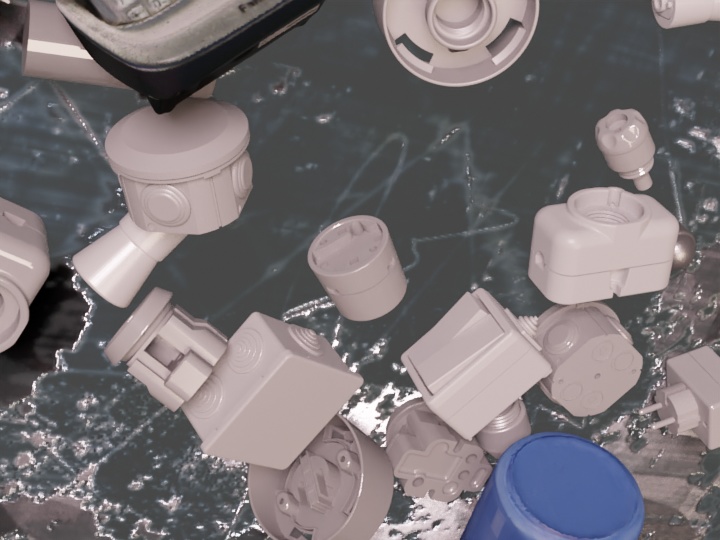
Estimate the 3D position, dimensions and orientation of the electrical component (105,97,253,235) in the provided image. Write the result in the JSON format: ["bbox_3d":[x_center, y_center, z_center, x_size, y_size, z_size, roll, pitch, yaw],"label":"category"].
[{"bbox_3d":[-0.101,-0.061,0.612,0.080,0.080,0.051,-15,129,-11],"label":"electrical component"}]

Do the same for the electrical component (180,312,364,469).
[{"bbox_3d":[-0.060,0.081,0.717,0.099,0.048,0.100,-49,144,11],"label":"electrical component"}]

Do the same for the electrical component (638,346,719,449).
[{"bbox_3d":[0.261,0.107,0.854,0.077,0.065,0.047,-18,125,-9],"label":"electrical component"}]

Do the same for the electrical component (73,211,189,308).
[{"bbox_3d":[-0.135,-0.015,0.651,0.065,0.044,0.044,-45,125,4],"label":"electrical component"}]

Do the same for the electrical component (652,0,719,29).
[{"bbox_3d":[0.219,-0.175,0.681,0.065,0.044,0.044,-11,123,-8],"label":"electrical component"}]

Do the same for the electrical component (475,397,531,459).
[{"bbox_3d":[0.104,0.108,0.812,0.043,0.043,0.062,-23,124,-6],"label":"electrical component"}]

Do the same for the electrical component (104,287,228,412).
[{"bbox_3d":[-0.122,0.048,0.677,0.057,0.078,0.058,39,91,-10],"label":"electrical component"}]

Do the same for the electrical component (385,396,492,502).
[{"bbox_3d":[0.052,0.131,0.799,0.078,0.057,0.058,16,113,-28],"label":"electrical component"}]

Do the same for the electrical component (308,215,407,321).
[{"bbox_3d":[0.000,0.000,0.701,0.055,0.055,0.047,-28,129,-2],"label":"electrical component"}]

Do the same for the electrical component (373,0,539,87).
[{"bbox_3d":[0.057,-0.160,0.632,0.099,0.064,0.099,-2,123,-3],"label":"electrical component"}]

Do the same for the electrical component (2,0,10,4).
[{"bbox_3d":[-0.211,-0.157,0.535,0.081,0.042,0.063,-25,124,-5],"label":"electrical component"}]

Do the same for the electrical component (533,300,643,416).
[{"bbox_3d":[0.166,0.065,0.803,0.080,0.051,0.080,-9,123,-15],"label":"electrical component"}]

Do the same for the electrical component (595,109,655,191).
[{"bbox_3d":[0.184,-0.079,0.731,0.035,0.035,0.061,-34,128,3],"label":"electrical component"}]

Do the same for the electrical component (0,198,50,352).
[{"bbox_3d":[-0.223,0.011,0.624,0.054,0.059,0.095,27,108,-31],"label":"electrical component"}]

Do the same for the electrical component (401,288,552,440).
[{"bbox_3d":[0.084,0.060,0.764,0.096,0.061,0.061,-42,125,8],"label":"electrical component"}]

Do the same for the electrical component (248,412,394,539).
[{"bbox_3d":[-0.027,0.151,0.760,0.099,0.099,0.064,-45,131,10],"label":"electrical component"}]

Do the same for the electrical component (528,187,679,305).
[{"bbox_3d":[0.170,-0.019,0.751,0.095,0.053,0.059,-8,123,-15],"label":"electrical component"}]
